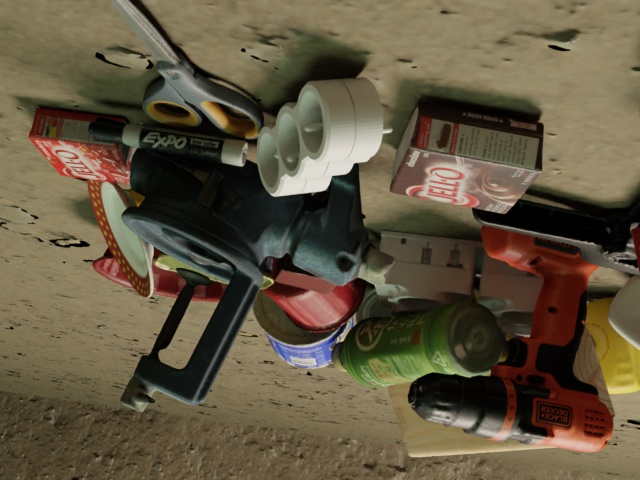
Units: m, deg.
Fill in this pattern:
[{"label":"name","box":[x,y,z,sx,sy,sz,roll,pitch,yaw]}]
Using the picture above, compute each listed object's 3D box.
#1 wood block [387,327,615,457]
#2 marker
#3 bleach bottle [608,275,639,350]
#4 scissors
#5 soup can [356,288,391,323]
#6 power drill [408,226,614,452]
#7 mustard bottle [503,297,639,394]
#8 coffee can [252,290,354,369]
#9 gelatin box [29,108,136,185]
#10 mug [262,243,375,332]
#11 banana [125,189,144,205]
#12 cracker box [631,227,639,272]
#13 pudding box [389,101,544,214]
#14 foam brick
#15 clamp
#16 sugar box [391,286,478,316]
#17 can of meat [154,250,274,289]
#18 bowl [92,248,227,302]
[{"label":"wood block","box":[0.170,0.153,1.043,0.090,0.090,0.207,-16,178,-36]},{"label":"marker","box":[-0.114,-0.074,0.794,0.121,0.020,0.020,10,164,8]},{"label":"bleach bottle","box":[0.371,0.101,1.069,0.103,0.068,0.250,41,-171,31]},{"label":"scissors","box":[-0.110,-0.112,0.715,0.096,0.016,0.201,1,162,30]},{"label":"soup can","box":[0.088,0.098,1.233,0.069,0.068,0.102,3,162,22]},{"label":"power drill","box":[0.167,0.078,0.903,0.184,0.187,0.057,14,165,-19]},{"label":"mustard bottle","box":[0.233,0.117,1.115,0.192,0.096,0.058,-9,164,25]},{"label":"coffee can","box":[-0.015,0.079,1.164,0.103,0.103,0.140,8,164,6]},{"label":"gelatin box","box":[-0.186,-0.073,0.867,0.073,0.030,0.089,8,164,6]},{"label":"mug","box":[-0.001,0.029,1.028,0.117,0.093,0.081,-19,150,16]},{"label":"banana","box":[-0.107,-0.011,1.020,0.197,0.037,0.070,28,-178,-31]},{"label":"cracker box","box":[0.332,0.006,0.661,0.213,0.072,0.164,-4,173,-29]},{"label":"pudding box","box":[0.101,-0.055,0.748,0.090,0.039,0.113,10,164,-1]},{"label":"foam brick","box":[-0.006,0.001,0.936,0.053,0.078,0.051,12,166,-8]},{"label":"clamp","box":[0.243,-0.006,0.838,0.165,0.036,0.209,-7,160,45]},{"label":"sugar box","box":[0.149,0.099,1.175,0.093,0.048,0.176,-31,150,11]},{"label":"can of meat","box":[-0.085,-0.010,0.929,0.102,0.084,0.058,14,164,-14]},{"label":"bowl","box":[-0.153,0.018,1.119,0.162,0.055,0.162,9,164,2]}]
